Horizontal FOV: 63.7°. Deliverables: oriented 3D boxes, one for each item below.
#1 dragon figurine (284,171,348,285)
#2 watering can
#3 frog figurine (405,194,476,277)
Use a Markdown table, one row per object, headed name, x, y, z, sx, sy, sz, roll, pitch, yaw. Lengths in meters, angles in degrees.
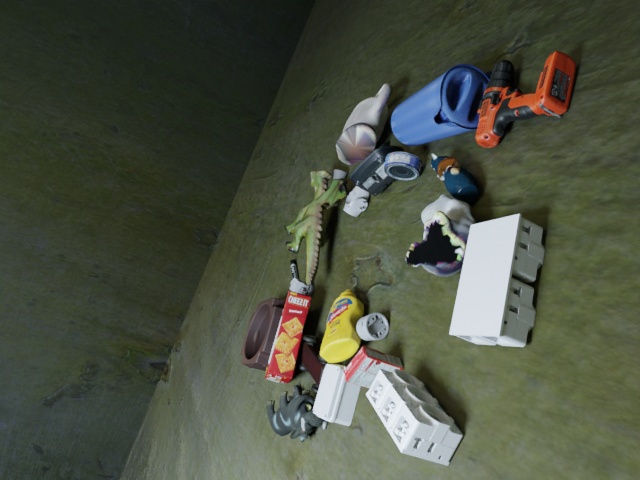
| name | x | y | z | sx | sy | sz | roll | pitch | yaw |
| --- | --- | --- | --- | --- | --- | --- | --- | --- | --- |
| dragon figurine | 0.005 | -0.075 | 1.484 | 0.121 | 0.238 | 0.419 | 20 | 28 | -22 |
| watering can | 0.113 | -0.303 | 1.504 | 0.104 | 0.229 | 0.340 | 30 | -38 | -6 |
| frog figurine | 0.235 | -0.012 | 0.943 | 0.123 | 0.135 | 0.162 | 17 | 26 | 21 |
